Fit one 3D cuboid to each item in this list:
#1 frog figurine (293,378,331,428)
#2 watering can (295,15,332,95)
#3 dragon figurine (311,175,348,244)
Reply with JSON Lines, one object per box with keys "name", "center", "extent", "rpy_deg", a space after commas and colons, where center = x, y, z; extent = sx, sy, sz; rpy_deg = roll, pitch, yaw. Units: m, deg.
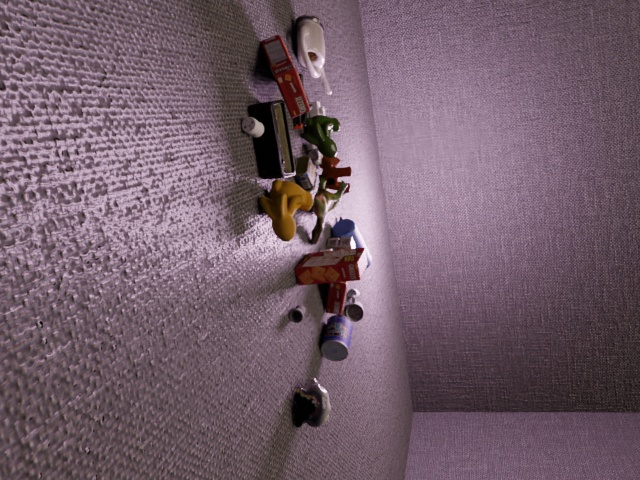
{"name": "frog figurine", "center": [-0.010, 0.498, 1.593], "extent": [0.159, 0.121, 0.139], "rpy_deg": [7, 58, -62]}
{"name": "watering can", "center": [-0.022, -0.729, 2.018], "extent": [0.344, 0.104, 0.227], "rpy_deg": [36, 50, -68]}
{"name": "dragon figurine", "center": [0.006, -0.097, 1.929], "extent": [0.404, 0.122, 0.246], "rpy_deg": [91, 21, -71]}
